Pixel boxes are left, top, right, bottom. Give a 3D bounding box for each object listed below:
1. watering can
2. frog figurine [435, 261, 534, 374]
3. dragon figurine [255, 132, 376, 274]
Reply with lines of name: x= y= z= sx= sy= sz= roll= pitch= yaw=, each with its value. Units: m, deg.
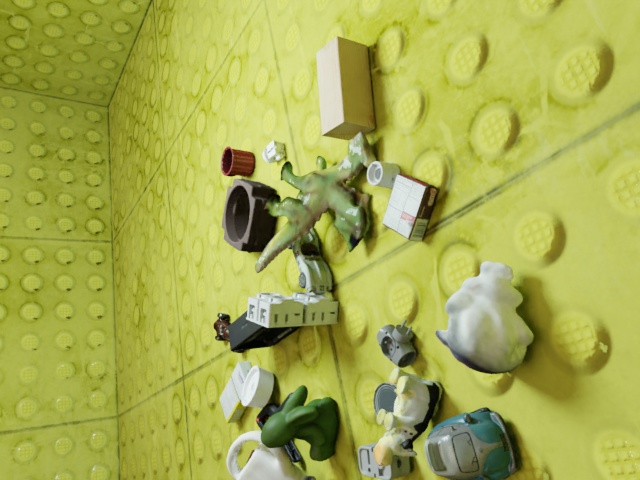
watering can: x=-0.139 y=0.598 z=1.253 sx=0.225 sy=0.106 sz=0.340 roll=33 pitch=124 yaw=13
frog figurine: x=0.265 y=0.119 z=0.795 sx=0.138 sy=0.123 sz=0.158 roll=29 pitch=104 yaw=18
dragon figurine: x=0.004 y=-0.059 z=1.176 sx=0.245 sy=0.122 sz=0.407 roll=31 pitch=102 yaw=37
